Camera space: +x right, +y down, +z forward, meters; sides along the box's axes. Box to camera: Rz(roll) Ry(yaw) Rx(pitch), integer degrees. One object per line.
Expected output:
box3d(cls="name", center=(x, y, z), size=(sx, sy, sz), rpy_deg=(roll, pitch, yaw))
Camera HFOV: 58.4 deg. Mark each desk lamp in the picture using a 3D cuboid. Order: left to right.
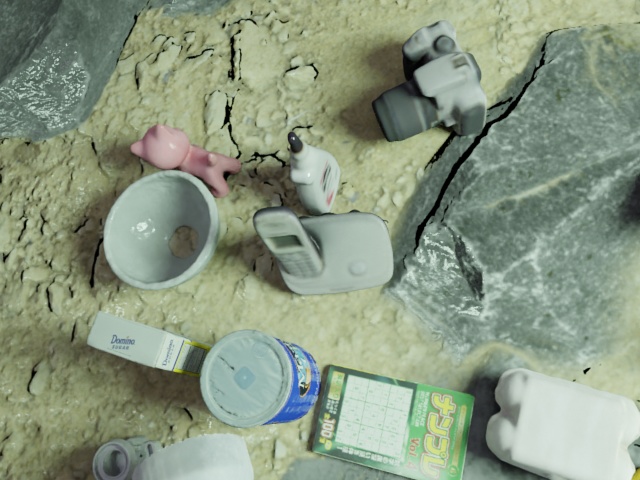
box3d(cls="desk lamp", center=(-0.090, 0.309, 0.597), size=(0.118, 0.214, 0.203), rpy_deg=(-29, 70, 4))

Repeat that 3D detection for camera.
box3d(cls="camera", center=(0.133, -0.199, 0.748), size=(0.136, 0.101, 0.143), rpy_deg=(-23, 70, 6))

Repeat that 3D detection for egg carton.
box3d(cls="egg carton", center=(0.261, 0.206, 0.619), size=(0.150, 0.069, 0.107), rpy_deg=(12, 78, 17))

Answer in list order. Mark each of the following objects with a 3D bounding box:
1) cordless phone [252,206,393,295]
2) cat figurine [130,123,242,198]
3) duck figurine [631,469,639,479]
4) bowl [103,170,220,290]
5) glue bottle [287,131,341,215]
box3d(cls="cordless phone", center=(0.006, 0.002, 0.676), size=(0.147, 0.185, 0.094), rpy_deg=(-10, 72, 11))
box3d(cls="cat figurine", center=(-0.189, -0.119, 0.794), size=(0.127, 0.118, 0.067), rpy_deg=(18, 79, 18))
box3d(cls="duck figurine", center=(0.339, 0.282, 0.570), size=(0.077, 0.086, 0.105), rpy_deg=(23, 81, 19))
box3d(cls="bowl", center=(-0.205, -0.006, 0.789), size=(0.167, 0.075, 0.167), rpy_deg=(-4, 74, 13))
box3d(cls="glue bottle", center=(-0.013, -0.090, 0.714), size=(0.037, 0.173, 0.078), rpy_deg=(8, 77, 16))
